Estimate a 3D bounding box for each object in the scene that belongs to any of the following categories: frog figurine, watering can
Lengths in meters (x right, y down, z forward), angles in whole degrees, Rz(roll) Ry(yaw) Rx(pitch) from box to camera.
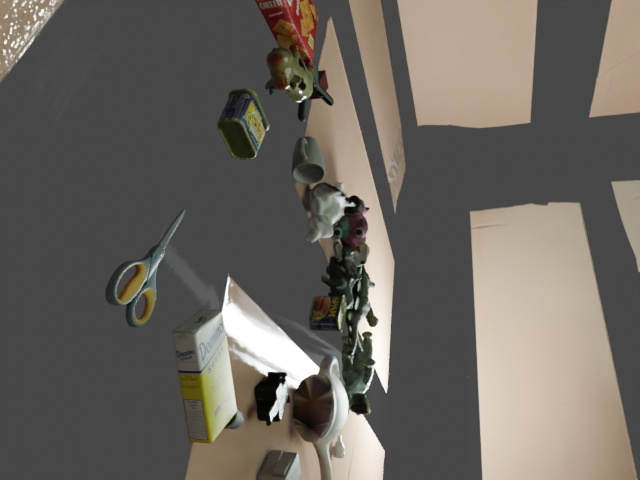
[{"bbox_3d":[0.004,-0.070,1.387,0.160,0.123,0.136,-53,167,-4],"label":"frog figurine"},{"bbox_3d":[0.008,0.459,1.271,0.221,0.104,0.353,49,42,-64],"label":"watering can"}]
